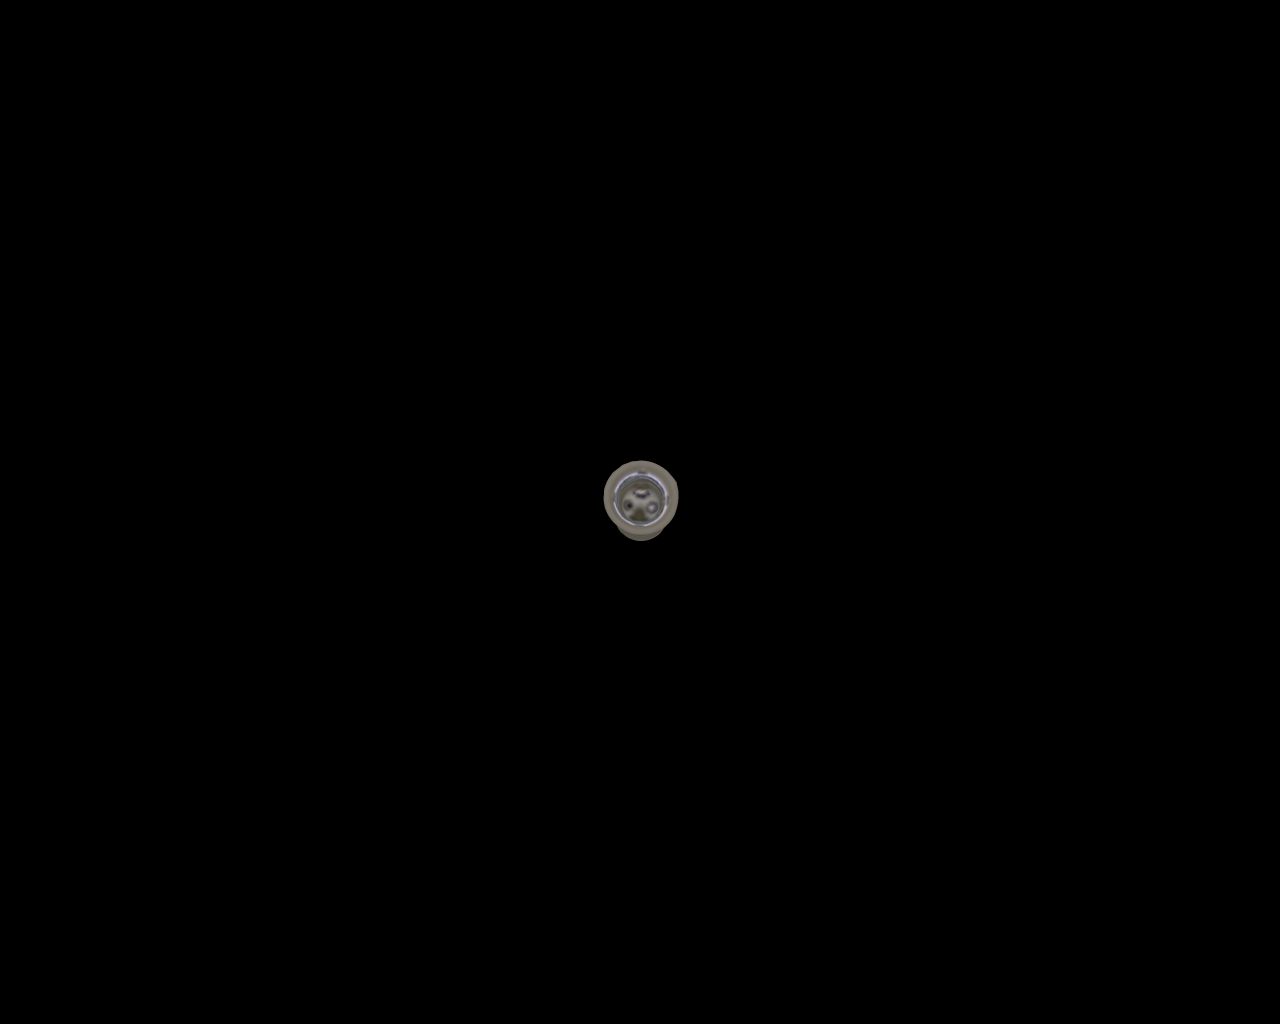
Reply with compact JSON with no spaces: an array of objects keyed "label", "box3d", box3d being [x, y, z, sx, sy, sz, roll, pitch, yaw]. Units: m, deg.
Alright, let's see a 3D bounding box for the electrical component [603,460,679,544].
[{"label":"electrical component","box3d":[0.001,-0.003,0.650,0.044,0.044,0.065,0,-11,0]}]
